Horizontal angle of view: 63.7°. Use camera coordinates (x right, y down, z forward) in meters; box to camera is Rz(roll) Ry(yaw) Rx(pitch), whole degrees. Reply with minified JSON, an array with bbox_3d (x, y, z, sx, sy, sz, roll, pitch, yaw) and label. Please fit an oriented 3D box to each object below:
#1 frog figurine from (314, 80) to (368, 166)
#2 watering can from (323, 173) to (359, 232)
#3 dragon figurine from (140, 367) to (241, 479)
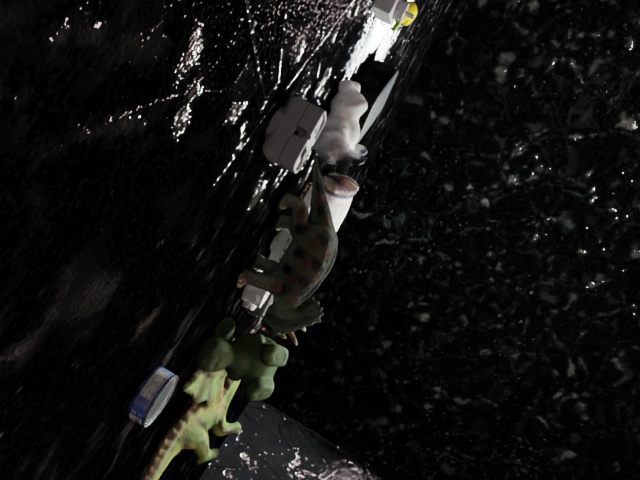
[{"bbox_3d":[0.039,-0.236,1.037,0.140,0.122,0.157,-41,124,-52],"label":"frog figurine"},{"bbox_3d":[0.004,-0.074,1.466,0.352,0.104,0.220,-33,151,-61],"label":"watering can"},{"bbox_3d":[-0.280,0.378,1.128,0.416,0.123,0.238,-32,133,-54],"label":"dragon figurine"}]
